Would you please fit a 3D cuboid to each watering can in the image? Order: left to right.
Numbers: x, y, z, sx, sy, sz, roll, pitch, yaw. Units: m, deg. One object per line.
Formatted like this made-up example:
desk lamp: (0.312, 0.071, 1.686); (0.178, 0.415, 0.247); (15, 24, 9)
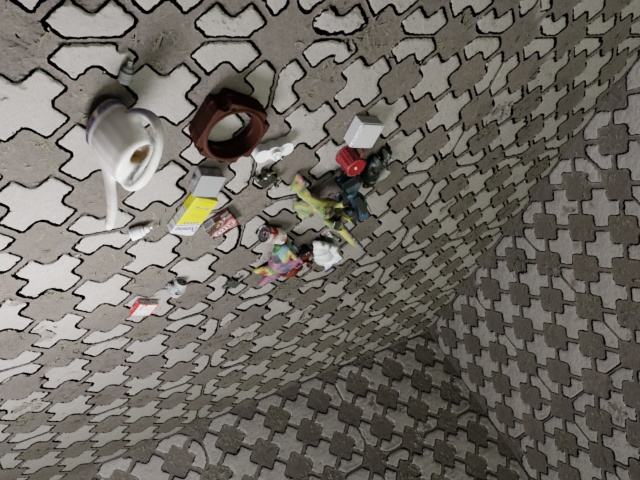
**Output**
watering can: (-0.519, -0.206, 1.314); (0.342, 0.226, 0.104); (-49, -17, 25)

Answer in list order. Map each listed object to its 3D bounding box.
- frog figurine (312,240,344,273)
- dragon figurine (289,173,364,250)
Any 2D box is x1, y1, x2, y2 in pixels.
frog figurine: (0.018, 0.050, 2.329); (0.136, 0.125, 0.157); (-26, -61, 37)
dragon figurine: (0.006, -0.100, 1.985); (0.244, 0.124, 0.402); (16, -30, 38)
